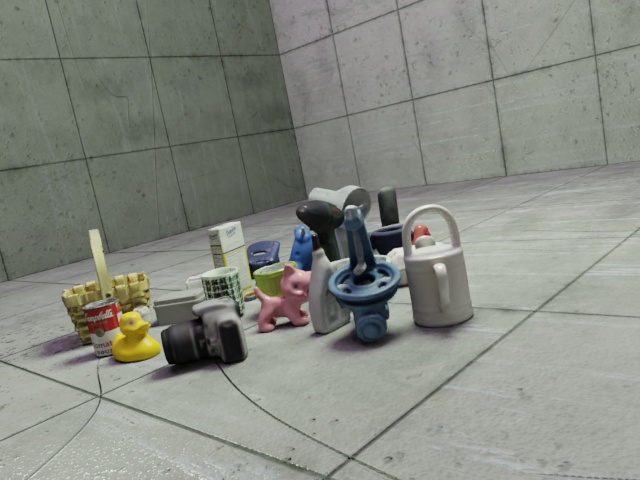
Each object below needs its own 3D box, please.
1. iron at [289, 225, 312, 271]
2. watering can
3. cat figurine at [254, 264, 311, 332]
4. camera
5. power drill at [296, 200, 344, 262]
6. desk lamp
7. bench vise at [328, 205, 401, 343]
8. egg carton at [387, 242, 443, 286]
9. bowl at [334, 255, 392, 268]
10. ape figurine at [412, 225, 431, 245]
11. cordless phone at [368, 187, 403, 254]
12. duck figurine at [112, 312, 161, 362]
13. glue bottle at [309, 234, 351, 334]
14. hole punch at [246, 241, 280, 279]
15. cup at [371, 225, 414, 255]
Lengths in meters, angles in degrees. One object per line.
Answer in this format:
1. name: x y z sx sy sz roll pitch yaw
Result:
1. iron: -0.043 0.022 1.513 0.118 0.141 0.258 -12 9 -6
2. watering can: 0.187 0.036 0.956 0.101 0.194 0.172 -14 9 -18
3. cat figurine: -0.064 0.103 1.092 0.128 0.118 0.067 -11 9 -2
4. camera: -0.201 0.155 0.987 0.137 0.101 0.143 -13 9 -12
5. power drill: 0.012 0.005 1.331 0.075 0.208 0.230 -8 9 18
6. desk lamp: 0.048 -0.044 1.582 0.118 0.213 0.202 -19 12 -42
7. bench vise: 0.061 0.045 0.975 0.121 0.220 0.207 -13 9 -11
8. egg carton: 0.218 0.050 1.247 0.150 0.069 0.107 -11 9 -2
9. bowl: 0.070 0.086 1.179 0.167 0.075 0.167 -11 9 2
10. ape figurine: 0.254 0.007 1.404 0.076 0.092 0.077 -14 9 -18
11. cordless phone: 0.156 -0.043 1.541 0.148 0.185 0.094 -14 9 -18
12. duck figurine: -0.353 0.178 1.079 0.104 0.086 0.078 -5 11 34
13. glue bottle: 0.007 0.073 1.014 0.037 0.173 0.078 -2 13 45
14. hole punch: -0.163 0.054 1.618 0.108 0.091 0.101 -8 9 17
15. cup: 0.188 0.018 1.406 0.117 0.095 0.092 -2 13 46
